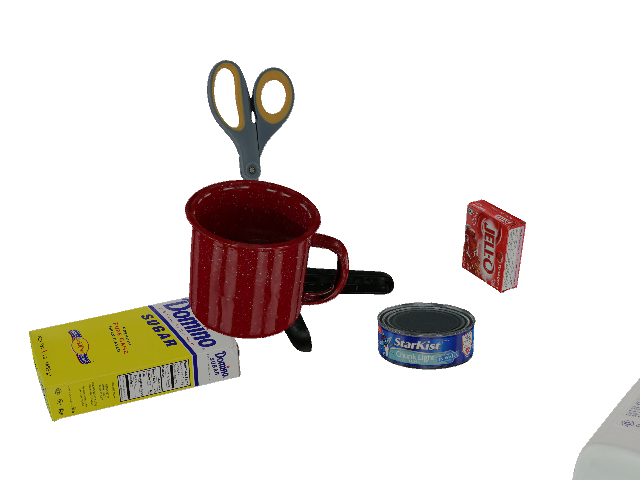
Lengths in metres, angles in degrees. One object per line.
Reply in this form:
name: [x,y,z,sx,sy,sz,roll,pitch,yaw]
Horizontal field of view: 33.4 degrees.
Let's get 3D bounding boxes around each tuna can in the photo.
tuna can: [0.093,0.083,0.940,0.086,0.034,0.086,0,15,0]

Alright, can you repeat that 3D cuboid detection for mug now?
mug: [-0.038,0.016,0.750,0.117,0.081,0.093,7,31,-1]

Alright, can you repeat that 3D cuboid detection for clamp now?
clamp: [-0.046,0.052,1.172,0.210,0.036,0.164,17,31,25]

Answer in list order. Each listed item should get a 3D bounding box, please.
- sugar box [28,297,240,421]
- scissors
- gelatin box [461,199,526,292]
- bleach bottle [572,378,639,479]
sugar box: [-0.171,0.104,0.983,0.176,0.048,0.093,-14,35,-17]
scissors: [-0.053,-0.081,1.042,0.096,0.202,0.016,-20,8,-21]
gelatin box: [0.203,0.006,1.261,0.030,0.089,0.073,-15,32,-29]
bleach bottle: [0.243,0.100,0.634,0.103,0.068,0.250,19,30,31]
